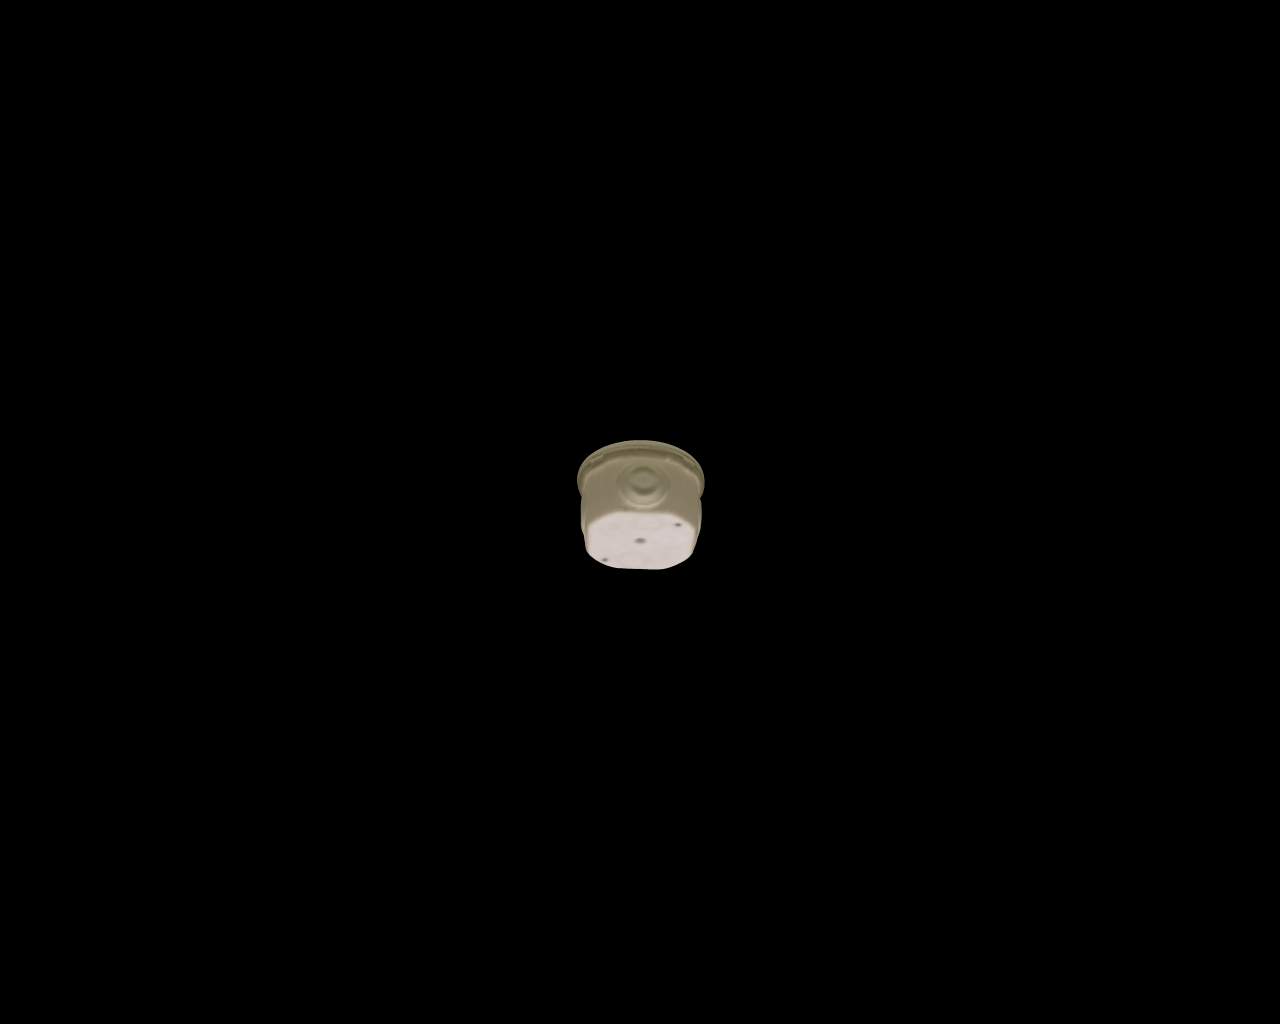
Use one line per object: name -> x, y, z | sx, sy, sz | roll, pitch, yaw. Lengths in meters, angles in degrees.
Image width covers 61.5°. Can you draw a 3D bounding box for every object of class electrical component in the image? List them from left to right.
electrical component -> 0.001, -0.003, 0.650 | 0.080, 0.051, 0.080 | 0, -34, 0
